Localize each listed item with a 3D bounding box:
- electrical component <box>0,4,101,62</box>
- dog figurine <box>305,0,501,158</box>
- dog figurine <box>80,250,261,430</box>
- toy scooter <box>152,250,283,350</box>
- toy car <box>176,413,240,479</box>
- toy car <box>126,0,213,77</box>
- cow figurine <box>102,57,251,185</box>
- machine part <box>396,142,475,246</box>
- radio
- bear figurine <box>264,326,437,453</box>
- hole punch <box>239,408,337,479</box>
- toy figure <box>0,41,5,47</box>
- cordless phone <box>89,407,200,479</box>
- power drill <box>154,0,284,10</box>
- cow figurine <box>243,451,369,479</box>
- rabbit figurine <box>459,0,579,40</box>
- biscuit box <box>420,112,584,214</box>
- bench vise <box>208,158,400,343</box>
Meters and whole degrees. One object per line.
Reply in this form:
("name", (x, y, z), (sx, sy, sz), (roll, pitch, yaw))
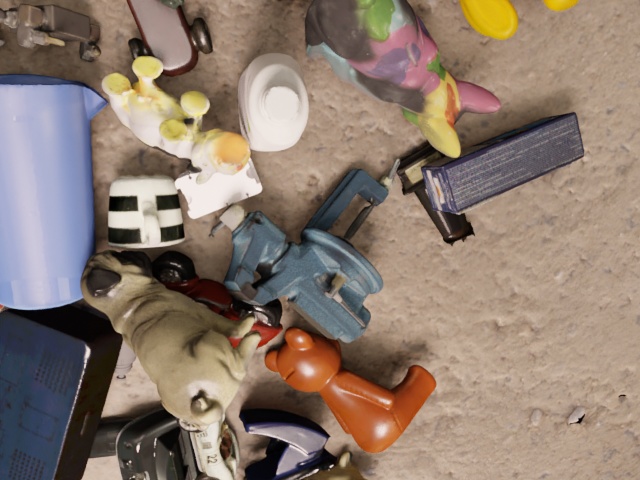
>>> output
("electrical component", (-0.279, -0.216, 0.560), (0.078, 0.102, 0.045), (3, 99, 14))
("dog figurine", (0.098, -0.191, 0.586), (0.219, 0.191, 0.108), (39, 90, -1))
("dog figurine", (-0.173, 0.096, 0.554), (0.190, 0.172, 0.121), (33, 90, -16))
("toy scooter", (-0.145, 0.104, 0.676), (0.184, 0.075, 0.135), (26, 101, -12))
("toy car", (-0.142, 0.252, 0.702), (0.056, 0.073, 0.201), (-5, 116, 1))
("toy car", (-0.187, -0.278, 0.576), (0.089, 0.053, 0.201), (-20, 111, -1))
("cow figurine", (-0.151, -0.114, 0.584), (0.167, 0.098, 0.068), (39, 66, 5))
("machine part", (0.154, -0.057, 0.699), (0.084, 0.039, 0.138), (-36, 105, -7))
("radio", (-0.338, 0.192, 0.651), (0.131, 0.073, 0.229), (22, 100, 9))
("bear figurine", (0.034, 0.182, 0.718), (0.196, 0.132, 0.120), (42, 132, 12))
("hole punch", (-0.049, 0.262, 0.709), (0.116, 0.142, 0.092), (-13, 82, -16))
("toy figure", (-0.403, -0.185, 0.565), (0.058, 0.064, 0.154), (43, 92, 19))
("cordless phone", (-0.260, 0.304, 0.719), (0.184, 0.089, 0.146), (-5, 107, 4))
("power drill", (-0.108, -0.340, 0.534), (0.207, 0.086, 0.231), (-43, 119, -32))
("cow figurine", (-0.016, 0.357, 0.751), (0.195, 0.127, 0.085), (0, 105, 6))
("rabbit figurine", (0.205, -0.316, 0.613), (0.173, 0.122, 0.162), (0, 115, 5))
("biscuit box", (0.228, -0.096, 0.665), (0.203, 0.059, 0.062), (-22, 103, -15))
("bench vise", (0.002, -0.004, 0.649), (0.223, 0.129, 0.240), (39, 72, -2))
